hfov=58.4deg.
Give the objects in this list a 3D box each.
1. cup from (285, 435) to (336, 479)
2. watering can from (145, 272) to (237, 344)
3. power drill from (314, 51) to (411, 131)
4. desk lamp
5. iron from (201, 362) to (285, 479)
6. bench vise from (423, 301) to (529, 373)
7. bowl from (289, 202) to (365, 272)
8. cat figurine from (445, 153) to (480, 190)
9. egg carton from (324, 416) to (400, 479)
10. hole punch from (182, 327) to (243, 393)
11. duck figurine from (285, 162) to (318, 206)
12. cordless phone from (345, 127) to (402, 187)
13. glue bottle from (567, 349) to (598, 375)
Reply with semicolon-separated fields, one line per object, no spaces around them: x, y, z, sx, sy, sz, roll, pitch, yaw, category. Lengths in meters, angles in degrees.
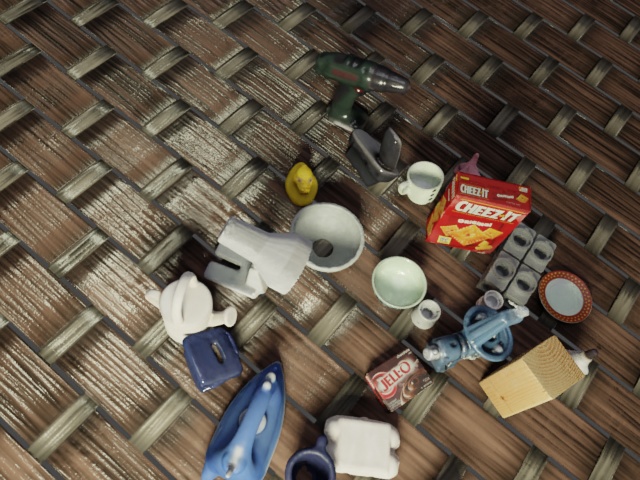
-0.018;0.419;1.050;0.091;0.095;0.118;21;63;1;cup
-0.248;0.126;1.099;0.173;0.194;0.101;-2;65;-10;watering can
0.091;-0.357;1.383;0.229;0.208;0.076;25;63;3;power drill
-0.128;0.039;1.150;0.203;0.213;0.118;21;63;1;desk lamp
-0.122;0.326;1.052;0.118;0.141;0.258;21;63;2;iron
0.318;0.201;1.142;0.208;0.219;0.121;-33;73;-22;bench vise
0.012;0.005;1.269;0.167;0.074;0.167;4;64;-8;bowl
0.357;-0.153;1.379;0.067;0.118;0.128;25;63;3;cat figurine
0.079;0.394;1.093;0.150;0.069;0.107;9;63;-5;egg carton
-0.208;0.226;1.115;0.101;0.091;0.108;-23;70;-19;hole punch
-0.040;-0.142;1.325;0.077;0.086;0.104;0;64;-9;duck figurine
0.136;-0.225;1.339;0.094;0.185;0.147;-31;73;-21;cordless phone
0.519;0.254;1.176;0.037;0.173;0.078;-8;66;-13;glue bottle
